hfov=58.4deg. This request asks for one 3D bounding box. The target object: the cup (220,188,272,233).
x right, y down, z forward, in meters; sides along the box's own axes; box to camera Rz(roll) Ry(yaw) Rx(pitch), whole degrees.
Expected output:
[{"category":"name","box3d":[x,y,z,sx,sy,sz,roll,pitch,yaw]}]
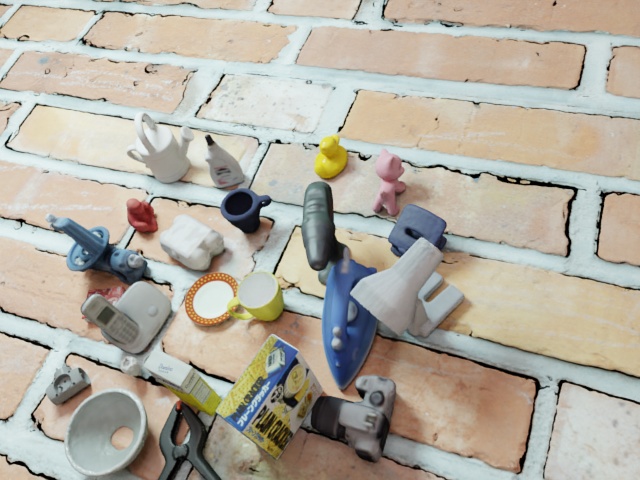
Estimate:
[{"category":"cup","box3d":[-0.161,-0.063,1.327,0.117,0.095,0.091,-16,56,3]}]

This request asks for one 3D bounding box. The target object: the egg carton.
[{"category":"egg carton","box3d":[-0.299,0.006,1.331,0.150,0.069,0.107,26,67,26]}]

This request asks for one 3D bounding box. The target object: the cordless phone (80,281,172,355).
[{"category":"cordless phone","box3d":[-0.407,0.143,1.200,0.094,0.185,0.148,19,65,24]}]

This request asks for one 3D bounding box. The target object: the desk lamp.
[{"category":"desk lamp","box3d":[0.167,0.099,1.077,0.203,0.214,0.117,-42,58,-14]}]

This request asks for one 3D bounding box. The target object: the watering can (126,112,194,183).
[{"category":"watering can","box3d":[-0.403,-0.243,1.437,0.173,0.194,0.100,-28,56,-5]}]

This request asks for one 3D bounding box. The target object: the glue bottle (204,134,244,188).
[{"category":"glue bottle","box3d":[-0.243,-0.194,1.382,0.078,0.173,0.037,-16,56,3]}]

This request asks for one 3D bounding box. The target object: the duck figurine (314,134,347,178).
[{"category":"duck figurine","box3d":[0.021,-0.209,1.382,0.077,0.086,0.105,22,66,24]}]

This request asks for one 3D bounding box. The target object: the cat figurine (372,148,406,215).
[{"category":"cat figurine","box3d":[0.152,-0.139,1.288,0.067,0.118,0.128,8,60,18]}]

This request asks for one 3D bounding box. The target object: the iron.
[{"category":"iron","box3d":[0.049,0.148,1.117,0.118,0.142,0.258,0,58,14]}]

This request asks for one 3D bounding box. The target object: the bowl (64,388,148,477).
[{"category":"bowl","box3d":[-0.402,0.379,1.115,0.167,0.075,0.167,-6,57,9]}]

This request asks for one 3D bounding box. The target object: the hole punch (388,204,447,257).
[{"category":"hole punch","box3d":[0.206,-0.007,1.208,0.108,0.091,0.101,30,69,27]}]

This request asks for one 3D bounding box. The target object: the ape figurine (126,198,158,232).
[{"category":"ape figurine","box3d":[-0.441,-0.066,1.396,0.076,0.092,0.078,11,62,20]}]

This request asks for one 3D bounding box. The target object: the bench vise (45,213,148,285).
[{"category":"bench vise","box3d":[-0.496,0.007,1.285,0.207,0.220,0.121,-5,57,11]}]

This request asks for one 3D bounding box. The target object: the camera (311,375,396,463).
[{"category":"camera","box3d":[0.059,0.310,1.037,0.136,0.101,0.143,10,61,19]}]

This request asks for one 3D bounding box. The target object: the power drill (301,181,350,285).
[{"category":"power drill","box3d":[0.011,0.004,1.176,0.075,0.209,0.229,-9,57,8]}]
